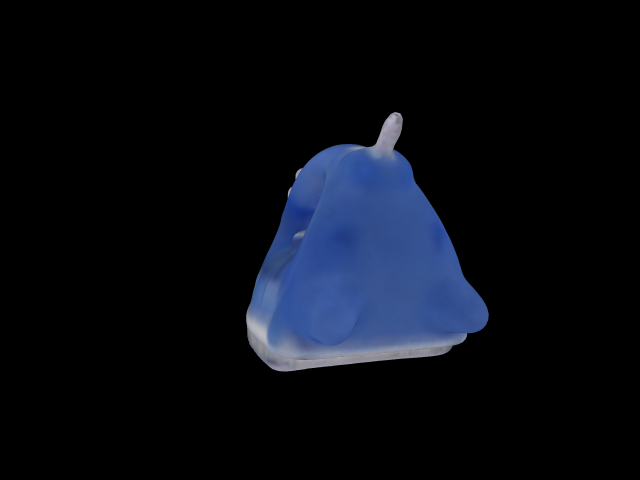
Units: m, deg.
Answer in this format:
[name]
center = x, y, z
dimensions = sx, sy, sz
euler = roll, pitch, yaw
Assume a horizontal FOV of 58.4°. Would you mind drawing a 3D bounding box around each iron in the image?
[iron]
center = 0.004, 0.001, 0.400
dimensions = 0.119, 0.141, 0.257
euler = -1, 2, -19
